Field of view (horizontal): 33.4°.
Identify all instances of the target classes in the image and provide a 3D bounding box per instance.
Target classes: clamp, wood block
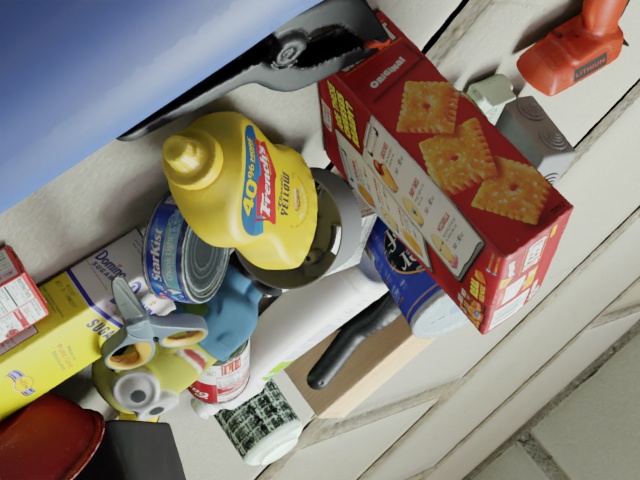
[{"bbox_3d":[0.044,0.080,1.179,0.171,0.120,0.039,-43,118,12],"label":"clamp"},{"bbox_3d":[0.063,0.114,1.276,0.206,0.091,0.090,-43,159,12],"label":"wood block"},{"bbox_3d":[-0.029,-0.139,0.693,0.209,0.036,0.165,-16,152,-37],"label":"clamp"}]

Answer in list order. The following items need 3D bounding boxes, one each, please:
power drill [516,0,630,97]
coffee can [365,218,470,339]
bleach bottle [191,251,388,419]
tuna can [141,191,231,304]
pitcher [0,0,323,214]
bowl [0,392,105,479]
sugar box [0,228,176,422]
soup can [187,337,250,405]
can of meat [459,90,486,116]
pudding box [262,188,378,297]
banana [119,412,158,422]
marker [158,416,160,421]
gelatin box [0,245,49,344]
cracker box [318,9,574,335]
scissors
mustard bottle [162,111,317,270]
[{"bbox_3d":[0.230,-0.210,0.927,0.184,0.057,0.188,-30,157,-20],"label":"power drill"},{"bbox_3d":[0.102,0.010,1.039,0.102,0.140,0.103,-23,153,-13],"label":"coffee can"},{"bbox_3d":[-0.043,0.103,1.127,0.251,0.068,0.102,-41,163,14],"label":"bleach bottle"},{"bbox_3d":[-0.100,0.005,0.815,0.086,0.034,0.086,8,90,-70],"label":"tuna can"},{"bbox_3d":[-0.120,-0.102,0.515,0.243,0.145,0.149,-36,125,5],"label":"pitcher"},{"bbox_3d":[-0.260,0.173,0.877,0.162,0.055,0.162,-26,-160,10],"label":"bowl"},{"bbox_3d":[-0.201,0.070,0.837,0.176,0.048,0.093,-31,157,-14],"label":"sugar box"},{"bbox_3d":[-0.102,0.112,1.045,0.068,0.068,0.102,-30,157,-19],"label":"soup can"},{"bbox_3d":[0.095,-0.081,0.982,0.102,0.057,0.084,-27,159,-25],"label":"can of meat"},{"bbox_3d":[-0.007,0.001,0.998,0.113,0.039,0.090,-21,151,-25],"label":"pudding box"},{"bbox_3d":[-0.170,0.173,1.063,0.037,0.070,0.198,-3,132,-34],"label":"banana"},{"bbox_3d":[-0.167,0.162,1.111,0.020,0.020,0.121,-22,154,-35],"label":"marker"},{"bbox_3d":[-0.243,0.049,0.752,0.089,0.030,0.073,-32,156,-14],"label":"gelatin box"},{"bbox_3d":[0.089,-0.049,0.819,0.072,0.214,0.164,-35,159,-12],"label":"cracker box"},{"bbox_3d":[-0.120,0.057,0.803,0.096,0.016,0.202,-12,160,-22],"label":"scissors"},{"bbox_3d":[-0.061,-0.040,0.772,0.058,0.096,0.191,-1,168,21],"label":"mustard bottle"}]
